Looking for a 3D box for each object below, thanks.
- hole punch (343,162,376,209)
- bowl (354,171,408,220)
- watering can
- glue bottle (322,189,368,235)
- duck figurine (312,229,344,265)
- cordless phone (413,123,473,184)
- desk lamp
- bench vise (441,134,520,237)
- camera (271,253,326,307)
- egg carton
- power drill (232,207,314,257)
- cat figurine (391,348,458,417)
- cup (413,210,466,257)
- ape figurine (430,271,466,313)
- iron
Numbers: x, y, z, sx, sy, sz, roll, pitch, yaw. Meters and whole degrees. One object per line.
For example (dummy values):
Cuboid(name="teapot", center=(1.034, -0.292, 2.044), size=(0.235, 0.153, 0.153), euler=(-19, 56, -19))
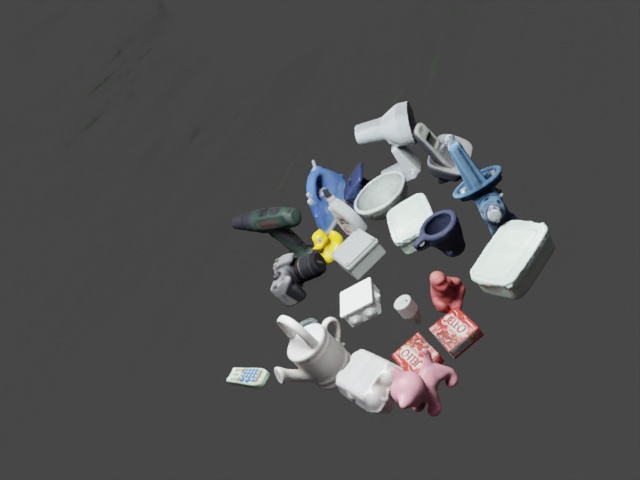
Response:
Cuboid(name="hole punch", center=(0.111, -0.166, 1.742), size=(0.101, 0.091, 0.108), euler=(-28, 31, 24))
Cuboid(name="bowl", center=(0.181, -0.110, 1.591), size=(0.167, 0.075, 0.167), euler=(-30, 29, 20))
Cuboid(name="watering can", center=(-0.025, 0.235, 1.225), size=(0.100, 0.194, 0.173), euler=(-13, 39, 42))
Cuboid(name="glue bottle", center=(0.059, -0.080, 1.595), size=(0.077, 0.173, 0.037), euler=(-2, 47, 50))
Cuboid(name="duck figurine", center=(0.015, 0.006, 1.622), size=(0.077, 0.086, 0.105), euler=(-11, 40, 44))
Cuboid(name="cordless phone", center=(0.318, -0.254, 1.506), size=(0.094, 0.185, 0.148), euler=(-16, 37, 39))
Cuboid(name="desk lamp", center=(0.209, -0.270, 1.636), size=(0.202, 0.214, 0.118), euler=(-24, 32, 29))
Cuboid(name="bench vise", center=(0.352, -0.128, 1.243), size=(0.121, 0.220, 0.207), euler=(-40, 28, 2))
Cuboid(name="camera", center=(-0.061, 0.089, 1.581), size=(0.136, 0.101, 0.143), euler=(-23, 33, 30))
Cuboid(name="egg carton", center=(0.099, 0.281, 1.136), size=(0.107, 0.069, 0.149), euler=(-50, 29, -17))
Cuboid(name="power drill", center=(-0.126, -0.014, 1.695), size=(0.229, 0.209, 0.076), euler=(-18, 36, 37))
Cuboid(name="cat figurine", center=(0.175, 0.255, 1.025), size=(0.067, 0.118, 0.128), euler=(0, 48, 52))
Cuboid(name="cup", center=(0.275, 0.002, 1.289), size=(0.118, 0.095, 0.091), euler=(-39, 28, 4))
Cuboid(name="ape figurine", center=(0.255, 0.101, 1.174), size=(0.078, 0.092, 0.076), euler=(-41, 28, 1))
Cuboid(name="iron", center=(0.002, -0.138, 1.785), size=(0.118, 0.142, 0.258), euler=(-26, 31, 27))
